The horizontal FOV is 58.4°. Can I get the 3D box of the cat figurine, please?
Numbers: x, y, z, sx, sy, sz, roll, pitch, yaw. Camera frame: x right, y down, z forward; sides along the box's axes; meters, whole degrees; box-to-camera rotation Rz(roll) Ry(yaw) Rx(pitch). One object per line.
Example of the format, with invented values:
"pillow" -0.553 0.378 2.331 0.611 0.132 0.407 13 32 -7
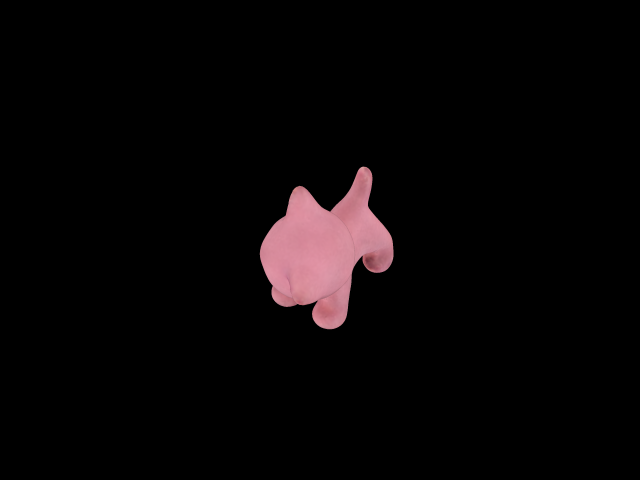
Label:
"cat figurine" 0.004 0.001 0.400 0.067 0.118 0.128 27 57 20
